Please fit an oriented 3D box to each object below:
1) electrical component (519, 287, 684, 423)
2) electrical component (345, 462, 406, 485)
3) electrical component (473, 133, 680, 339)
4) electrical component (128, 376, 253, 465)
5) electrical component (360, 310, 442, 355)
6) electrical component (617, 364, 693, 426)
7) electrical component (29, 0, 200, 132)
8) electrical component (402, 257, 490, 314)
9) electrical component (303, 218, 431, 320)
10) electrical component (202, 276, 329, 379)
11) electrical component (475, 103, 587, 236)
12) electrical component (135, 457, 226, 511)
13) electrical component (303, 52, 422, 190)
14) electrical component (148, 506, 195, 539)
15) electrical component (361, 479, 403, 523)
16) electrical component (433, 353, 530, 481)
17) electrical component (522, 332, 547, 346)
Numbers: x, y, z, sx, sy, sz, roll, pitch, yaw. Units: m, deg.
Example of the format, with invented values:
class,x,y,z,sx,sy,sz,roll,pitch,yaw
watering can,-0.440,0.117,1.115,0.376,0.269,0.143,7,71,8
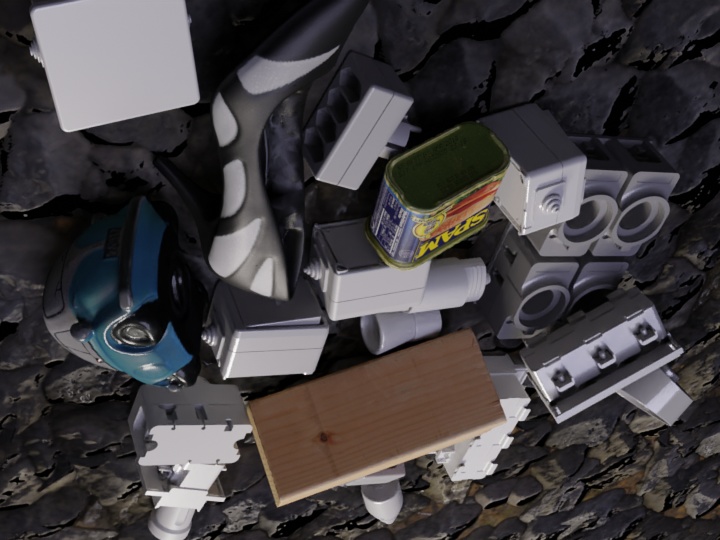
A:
class,x,y,z,sx,sy,sz,roll,pitch,yaw
electrical component,0.207,0.072,0.942,0.121,0.078,0.063,-30,116,2
electrical component,0.002,0.174,1.036,0.047,0.065,0.077,2,159,-27
electrical component,0.186,-0.023,0.935,0.105,0.060,0.186,0,131,-26
electrical component,-0.146,0.128,0.918,0.089,0.055,0.050,4,129,-30
electrical component,0.038,0.047,0.944,0.065,0.044,0.044,-9,135,-25
electrical component,0.288,0.117,1.098,0.064,0.099,0.099,-45,135,9
electrical component,-0.151,-0.142,0.659,0.100,0.048,0.099,-15,136,-13
electrical component,0.074,0.011,0.925,0.081,0.043,0.043,-6,134,-21
electrical component,0.000,0.000,0.863,0.096,0.061,0.061,-9,134,-19
electrical component,-0.081,0.044,0.865,0.096,0.061,0.061,-1,131,-26
electrical component,0.136,-0.076,0.832,0.061,0.096,0.061,-18,137,-15
electrical component,-0.157,0.181,0.975,0.081,0.042,0.063,14,120,-36
electrical component,0.010,-0.102,0.780,0.076,0.047,0.083,12,125,-35
electrical component,-0.174,0.226,1.012,0.040,0.040,0.046,7,121,-32
electrical component,0.025,0.241,1.125,0.040,0.040,0.078,-21,138,-7
electrical component,0.117,0.148,1.065,0.079,0.063,0.121,1,130,-28
electrical component,0.185,0.081,1.030,0.042,0.081,0.063,-28,115,0
